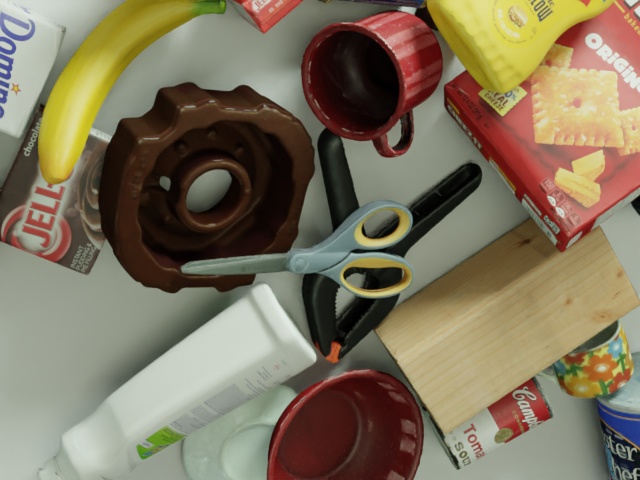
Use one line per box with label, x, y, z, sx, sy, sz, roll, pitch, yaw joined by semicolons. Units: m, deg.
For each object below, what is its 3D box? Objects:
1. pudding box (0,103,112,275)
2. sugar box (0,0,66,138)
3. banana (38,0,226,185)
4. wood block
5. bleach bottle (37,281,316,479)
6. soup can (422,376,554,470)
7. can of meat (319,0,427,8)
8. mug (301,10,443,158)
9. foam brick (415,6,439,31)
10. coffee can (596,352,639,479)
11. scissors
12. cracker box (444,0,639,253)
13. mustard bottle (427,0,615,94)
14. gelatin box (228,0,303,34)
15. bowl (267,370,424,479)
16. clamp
pudding box;-0.205;-0.039;0.853;0.090;0.039;0.113;23;100;-18
sugar box;-0.288;-0.153;0.793;0.176;0.048;0.093;23;101;-18
banana;-0.159;-0.130;0.811;0.197;0.070;0.037;-51;145;-13
wood block;0.161;0.066;0.944;0.206;0.091;0.090;-34;111;-1
bleach bottle;-0.128;0.136;0.899;0.251;0.068;0.102;-32;154;0
soup can;0.154;0.159;0.985;0.102;0.068;0.068;-29;111;-2
can of meat;0.046;-0.235;0.840;0.083;0.057;0.102;2;108;-16
mug;0.049;-0.123;0.845;0.093;0.081;0.117;-9;106;37
foam brick;0.119;-0.204;0.868;0.051;0.053;0.078;16;103;-18
coffee can;0.322;0.191;1.015;0.102;0.103;0.140;-18;111;-7
scissors;-0.006;0.001;0.865;0.201;0.016;0.096;12;108;-26
cracker box;0.234;-0.120;0.874;0.213;0.072;0.164;-36;78;1
mustard bottle;0.182;-0.207;0.823;0.191;0.058;0.096;-40;108;-3
gelatin box;-0.032;-0.197;0.815;0.073;0.089;0.030;-39;112;1
bowl;0.012;0.185;0.954;0.161;0.055;0.162;-8;107;-29
clamp;0.049;0.009;0.924;0.164;0.036;0.210;4;112;-28
